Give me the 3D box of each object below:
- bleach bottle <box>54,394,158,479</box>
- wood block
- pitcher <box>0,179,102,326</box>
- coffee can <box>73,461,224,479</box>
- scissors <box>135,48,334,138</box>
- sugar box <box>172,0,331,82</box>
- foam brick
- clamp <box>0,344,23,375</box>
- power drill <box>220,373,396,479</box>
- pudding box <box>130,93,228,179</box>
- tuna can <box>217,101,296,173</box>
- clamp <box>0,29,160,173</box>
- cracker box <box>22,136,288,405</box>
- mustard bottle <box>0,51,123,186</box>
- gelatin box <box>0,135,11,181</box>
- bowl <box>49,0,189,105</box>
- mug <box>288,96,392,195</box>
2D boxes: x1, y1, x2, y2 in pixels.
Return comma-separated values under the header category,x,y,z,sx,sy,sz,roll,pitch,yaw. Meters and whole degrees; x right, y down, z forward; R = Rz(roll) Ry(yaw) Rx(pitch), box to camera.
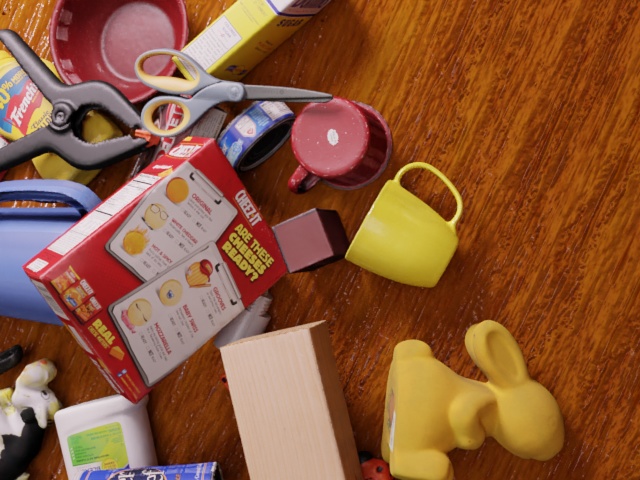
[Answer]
category,x,y,z,sx,sy,sz,roll,pitch,yaw
bleach bottle,-0.205,0.292,1.136,0.103,0.068,0.251,-16,87,13
wood block,-0.019,0.188,1.014,0.091,0.090,0.206,-14,88,11
pitcher,-0.311,0.016,1.133,0.243,0.145,0.149,4,85,18
coffee can,-0.167,0.275,1.051,0.140,0.103,0.103,-4,88,1
scissors,-0.094,-0.128,1.046,0.202,0.016,0.096,21,103,10
sugar box,-0.060,-0.221,1.089,0.176,0.093,0.048,-37,85,12
foam brick,-0.007,0.001,1.078,0.053,0.078,0.051,-23,84,15
clamp,-0.403,0.160,1.191,0.120,0.039,0.172,21,116,-1
power drill,-0.034,0.211,1.093,0.184,0.057,0.187,-23,86,11
pudding box,-0.149,-0.099,1.116,0.090,0.039,0.113,32,101,56
tuna can,-0.064,-0.108,1.092,0.086,0.086,0.034,-43,81,10
clamp,-0.268,-0.136,1.115,0.210,0.036,0.164,5,87,12
cracker box,-0.155,0.026,1.038,0.213,0.072,0.164,-42,118,-21
mustard bottle,-0.312,-0.145,1.175,0.192,0.058,0.096,44,98,12
gelatin box,-0.393,-0.101,1.211,0.089,0.030,0.073,36,97,13
bowl,-0.207,-0.219,1.148,0.162,0.055,0.162,0,89,15
mug,0.011,-0.091,1.072,0.117,0.081,0.093,-43,79,10
